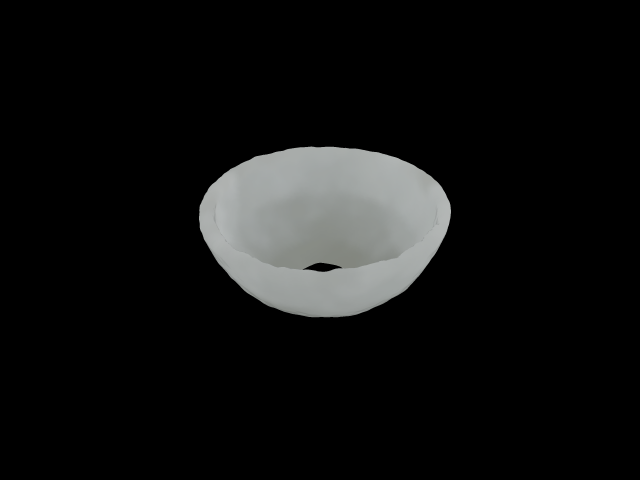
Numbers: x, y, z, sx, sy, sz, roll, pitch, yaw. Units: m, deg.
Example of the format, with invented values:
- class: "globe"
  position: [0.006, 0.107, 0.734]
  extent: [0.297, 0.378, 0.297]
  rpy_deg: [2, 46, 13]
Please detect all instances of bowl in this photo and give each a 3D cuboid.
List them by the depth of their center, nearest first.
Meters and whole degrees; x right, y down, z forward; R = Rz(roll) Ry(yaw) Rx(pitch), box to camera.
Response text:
- class: "bowl"
  position: [0.004, 0.001, 0.400]
  extent: [0.167, 0.075, 0.167]
  rpy_deg: [0, 35, 0]
